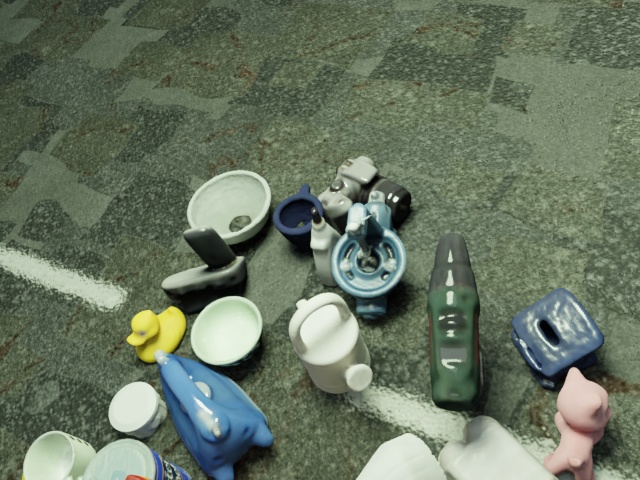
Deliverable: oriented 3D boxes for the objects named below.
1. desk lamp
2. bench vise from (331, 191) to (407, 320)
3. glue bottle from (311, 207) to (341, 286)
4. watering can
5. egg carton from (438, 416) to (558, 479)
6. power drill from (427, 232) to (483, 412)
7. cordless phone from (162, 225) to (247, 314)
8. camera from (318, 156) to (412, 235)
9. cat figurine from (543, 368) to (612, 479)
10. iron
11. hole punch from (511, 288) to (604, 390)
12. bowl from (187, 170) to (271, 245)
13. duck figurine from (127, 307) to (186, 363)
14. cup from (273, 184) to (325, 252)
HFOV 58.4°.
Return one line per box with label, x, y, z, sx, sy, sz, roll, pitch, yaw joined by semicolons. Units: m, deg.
desk lamp;0.058;0.337;0.674;0.203;0.214;0.117;-28;52;-5
bench vise;0.067;-0.005;0.918;0.121;0.220;0.207;-15;52;5
glue bottle;0.009;0.003;0.957;0.037;0.173;0.078;5;56;19
watering can;0.016;0.147;0.837;0.172;0.194;0.101;24;64;29
egg carton;0.230;0.308;0.739;0.107;0.069;0.150;-39;54;-14
power drill;0.185;0.134;0.790;0.075;0.209;0.229;-3;54;14
cordless phone;-0.214;0.038;0.986;0.147;0.185;0.094;-17;52;3
camera;0.085;-0.079;1.042;0.136;0.101;0.143;28;66;31
cat figurine;0.333;0.237;0.732;0.067;0.118;0.128;12;59;23
iron;-0.191;0.235;0.863;0.119;0.142;0.257;-42;55;-16
hole punch;0.335;0.140;0.819;0.101;0.091;0.108;-24;52;-2
bowl;-0.165;-0.051;1.107;0.167;0.075;0.167;-7;53;10
duck figurine;-0.286;0.151;0.987;0.077;0.086;0.105;28;66;31
cup;-0.028;-0.033;1.044;0.091;0.095;0.118;0;55;16
